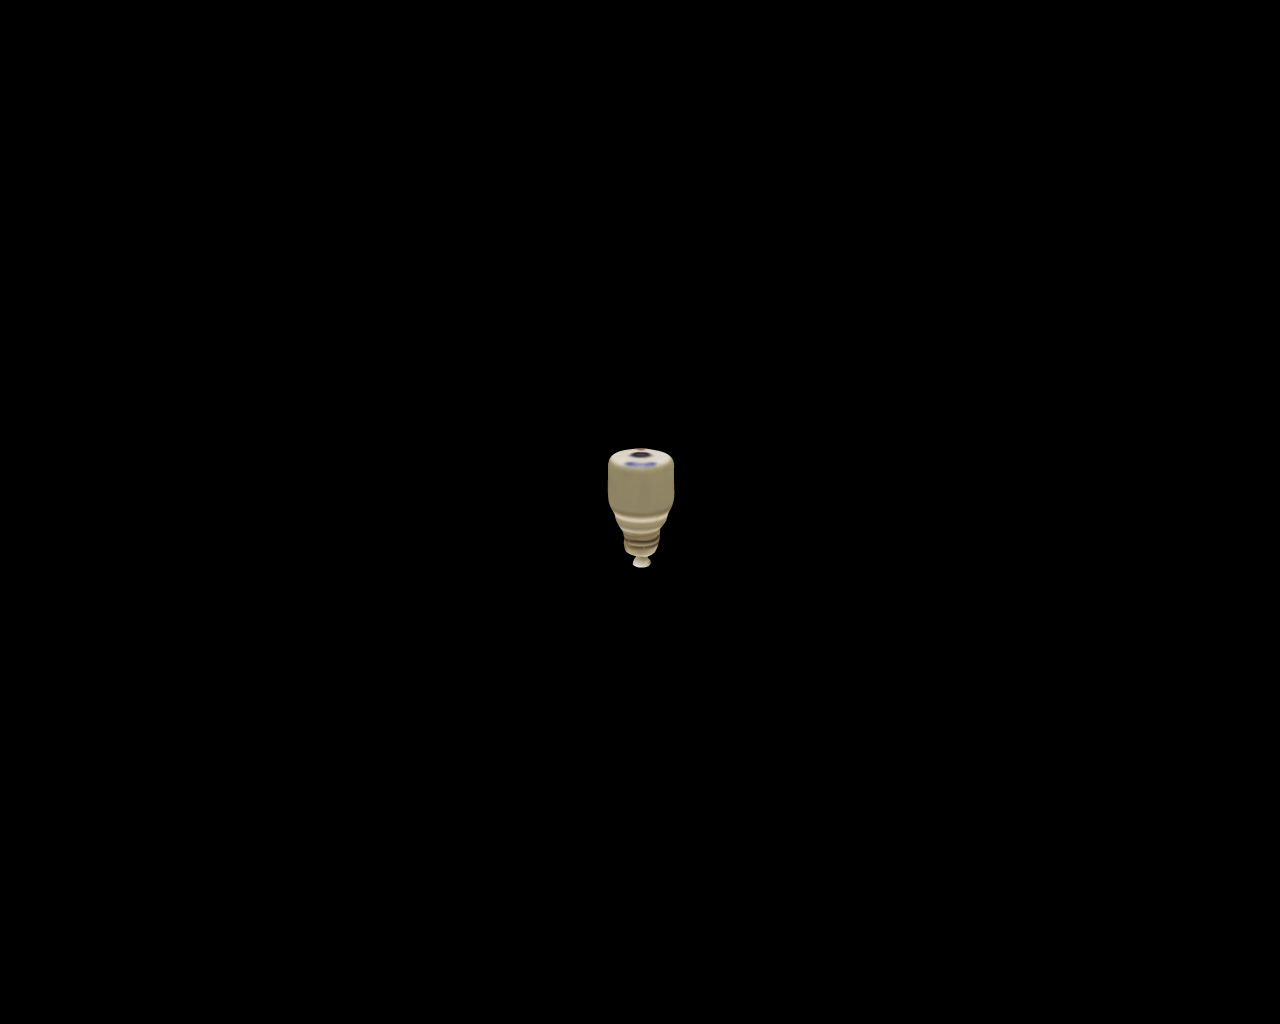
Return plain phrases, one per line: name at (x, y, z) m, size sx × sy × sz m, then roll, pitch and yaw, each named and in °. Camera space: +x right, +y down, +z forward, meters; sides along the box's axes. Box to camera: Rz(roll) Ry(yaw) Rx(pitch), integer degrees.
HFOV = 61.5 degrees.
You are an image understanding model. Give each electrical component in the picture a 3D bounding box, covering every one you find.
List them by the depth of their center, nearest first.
electrical component at (0.001, -0.003, 0.650) m, size 0.040 × 0.078 × 0.040 m, roll 0°, pitch 21°, yaw 0°
